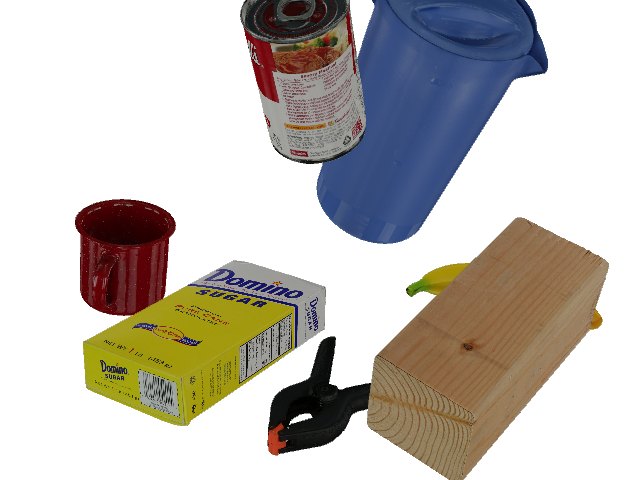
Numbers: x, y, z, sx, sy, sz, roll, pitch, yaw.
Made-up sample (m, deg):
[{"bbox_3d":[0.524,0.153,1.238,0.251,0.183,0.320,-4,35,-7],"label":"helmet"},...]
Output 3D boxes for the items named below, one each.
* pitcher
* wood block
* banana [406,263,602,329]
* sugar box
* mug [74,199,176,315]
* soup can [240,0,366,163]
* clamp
[{"bbox_3d":[0.069,-0.116,0.920,0.144,0.149,0.243,-11,-35,-30],"label":"pitcher"},{"bbox_3d":[0.136,0.082,0.858,0.091,0.090,0.205,30,49,26],"label":"wood block"},{"bbox_3d":[0.191,0.056,1.105,0.198,0.037,0.069,8,40,13],"label":"banana"},{"bbox_3d":[-0.081,0.069,0.793,0.093,0.048,0.175,16,30,29],"label":"sugar box"},{"bbox_3d":[-0.188,0.023,1.002,0.093,0.081,0.117,10,29,3],"label":"mug"},{"bbox_3d":[-0.008,-0.108,0.684,0.068,0.068,0.102,0,-43,11],"label":"soup can"},{"bbox_3d":[0.001,0.156,1.088,0.171,0.039,0.120,-23,34,-36],"label":"clamp"}]
